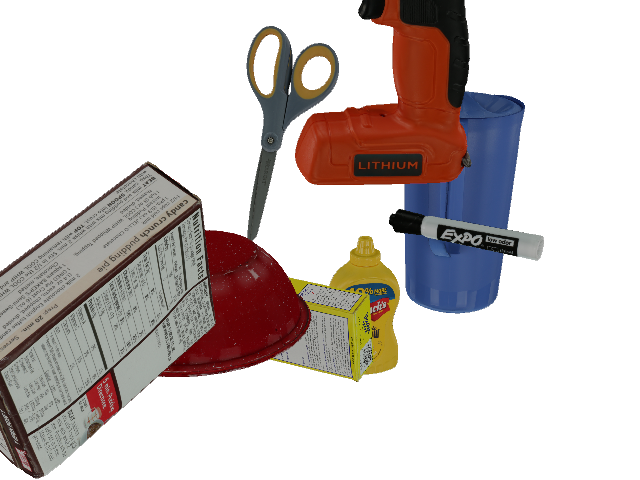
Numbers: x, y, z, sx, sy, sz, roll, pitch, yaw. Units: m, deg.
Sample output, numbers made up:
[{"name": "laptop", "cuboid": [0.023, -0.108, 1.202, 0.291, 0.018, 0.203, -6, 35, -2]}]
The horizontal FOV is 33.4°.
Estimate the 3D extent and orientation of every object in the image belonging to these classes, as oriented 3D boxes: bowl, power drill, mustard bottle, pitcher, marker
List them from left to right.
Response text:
[{"name": "bowl", "cuboid": [-0.087, 0.034, 0.745, 0.162, 0.055, 0.162, -2, 21, 0]}, {"name": "mustard bottle", "cuboid": [0.059, 0.085, 1.438, 0.096, 0.192, 0.058, -3, 22, -9]}, {"name": "power drill", "cuboid": [0.028, -0.122, 0.613, 0.184, 0.188, 0.057, 0, 37, -8]}, {"name": "pitcher", "cuboid": [0.152, -0.042, 1.204, 0.149, 0.243, 0.145, -10, 23, -25]}, {"name": "marker", "cuboid": [0.109, -0.006, 0.816, 0.121, 0.020, 0.020, 12, 5, 24]}]

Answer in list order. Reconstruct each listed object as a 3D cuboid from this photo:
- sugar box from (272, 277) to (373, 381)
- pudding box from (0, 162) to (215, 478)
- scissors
[{"name": "sugar box", "cuboid": [-0.032, 0.087, 1.154, 0.176, 0.093, 0.048, 13, 35, 27]}, {"name": "pudding box", "cuboid": [-0.096, 0.034, 0.447, 0.039, 0.090, 0.113, 32, 57, 24]}, {"name": "scissors", "cuboid": [-0.027, -0.102, 1.002, 0.096, 0.202, 0.016, -4, -2, 6]}]
